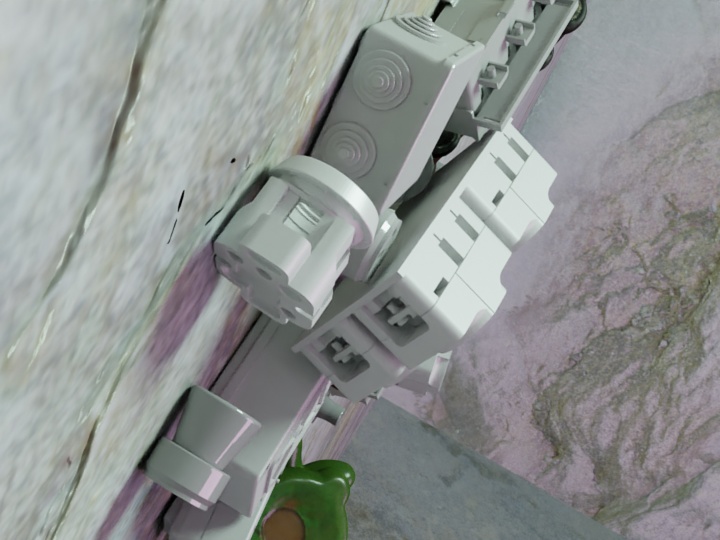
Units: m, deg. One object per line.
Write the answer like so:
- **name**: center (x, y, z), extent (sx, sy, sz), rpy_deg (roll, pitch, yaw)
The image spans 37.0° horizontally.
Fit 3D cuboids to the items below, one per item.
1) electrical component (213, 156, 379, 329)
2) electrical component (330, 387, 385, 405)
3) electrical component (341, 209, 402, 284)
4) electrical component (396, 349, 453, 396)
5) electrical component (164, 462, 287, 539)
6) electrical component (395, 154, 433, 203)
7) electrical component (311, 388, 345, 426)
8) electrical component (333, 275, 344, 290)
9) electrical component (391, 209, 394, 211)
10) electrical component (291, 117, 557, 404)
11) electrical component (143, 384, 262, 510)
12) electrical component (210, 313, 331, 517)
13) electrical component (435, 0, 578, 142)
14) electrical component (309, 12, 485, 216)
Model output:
- **electrical component**: center (-0.028, -0.014, 0.491), extent (0.057, 0.058, 0.078), rpy_deg (-55, 173, -19)
- **electrical component**: center (0.009, 0.075, 1.155), extent (0.121, 0.079, 0.063), rpy_deg (-56, 144, -35)
- **electrical component**: center (-0.011, -0.023, 0.597), extent (0.045, 0.055, 0.045), rpy_deg (-59, 174, -11)
- **electrical component**: center (0.055, 0.014, 0.833), extent (0.089, 0.062, 0.150), rpy_deg (85, 24, -74)
- **electrical component**: center (-0.095, 0.159, 0.764), extent (0.061, 0.061, 0.096), rpy_deg (111, 3, -64)
- **electrical component**: center (0.021, -0.071, 0.693), extent (0.066, 0.048, 0.055), rpy_deg (-60, 166, -1)
- **electrical component**: center (-0.043, 0.113, 0.936), extent (0.048, 0.062, 0.048), rpy_deg (-59, 174, -10)
- **electrical component**: center (0.000, 0.000, 0.749), extent (0.042, 0.064, 0.081), rpy_deg (-45, -174, 44)
- **electrical component**: center (0.020, -0.031, 0.887), extent (0.040, 0.040, 0.078), rpy_deg (-60, 174, 0)
- **electrical component**: center (0.049, -0.006, 0.680), extent (0.105, 0.060, 0.186), rpy_deg (-37, -169, 43)
- **electrical component**: center (-0.087, 0.097, 0.589), extent (0.055, 0.045, 0.045), rpy_deg (-59, 174, -12)
- **electrical component**: center (-0.064, 0.093, 0.701), extent (0.108, 0.056, 0.108), rpy_deg (-58, 173, -25)
- **electrical component**: center (0.081, -0.152, 0.700), extent (0.121, 0.079, 0.063), rpy_deg (-57, 152, -26)
- **electrical component**: center (0.019, -0.087, 0.572), extent (0.099, 0.048, 0.099), rpy_deg (-63, 174, 23)
